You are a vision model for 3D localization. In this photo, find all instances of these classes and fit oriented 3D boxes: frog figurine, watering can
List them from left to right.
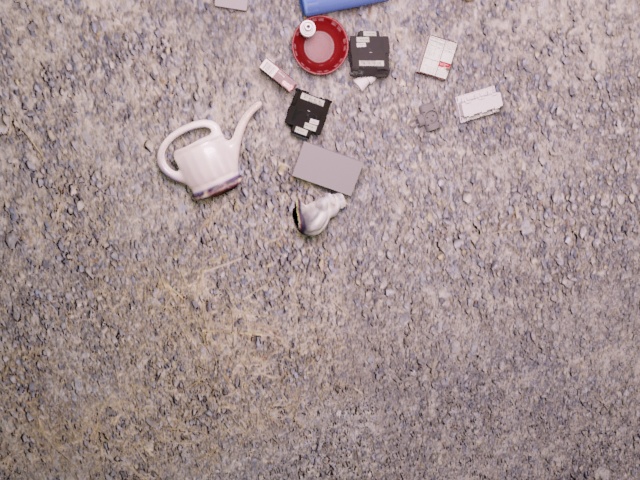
[{"bbox_3d":[-0.292,-0.248,1.486,0.347,0.105,0.222,-23,105,2],"label":"watering can"},{"bbox_3d":[0.005,-0.078,1.548,0.160,0.125,0.134,-7,138,-11],"label":"frog figurine"}]
